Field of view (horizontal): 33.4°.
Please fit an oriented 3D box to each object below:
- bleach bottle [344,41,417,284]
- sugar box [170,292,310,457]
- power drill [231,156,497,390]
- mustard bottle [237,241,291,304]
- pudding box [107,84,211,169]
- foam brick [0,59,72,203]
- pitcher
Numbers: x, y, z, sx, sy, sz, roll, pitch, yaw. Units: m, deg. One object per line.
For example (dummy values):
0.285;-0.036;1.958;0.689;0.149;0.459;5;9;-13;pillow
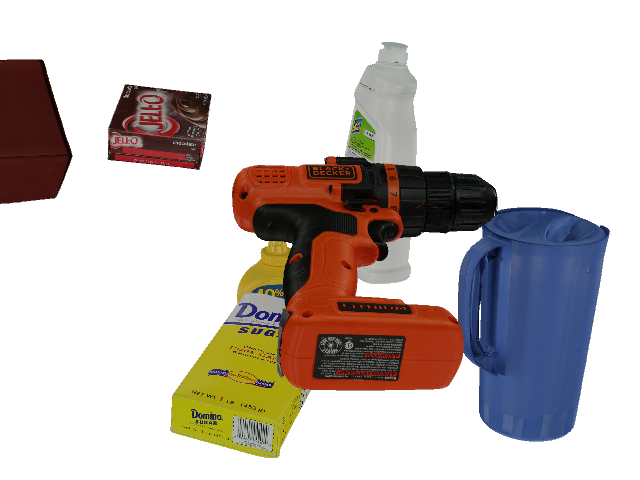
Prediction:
0.067;-0.086;1.158;0.067;0.251;0.103;-6;24;-31;bleach bottle
-0.052;0.109;0.917;0.093;0.048;0.176;13;31;11;sugar box
0.037;0.013;0.680;0.184;0.057;0.187;-1;35;-5;power drill
-0.056;0.083;1.336;0.096;0.192;0.058;-1;21;-9;mustard bottle
-0.157;-0.113;1.050;0.090;0.039;0.113;7;28;-5;pudding box
-0.197;-0.069;0.679;0.051;0.078;0.053;-8;-28;-30;foam brick
0.226;0.093;1.165;0.149;0.243;0.145;6;19;11;pitcher
